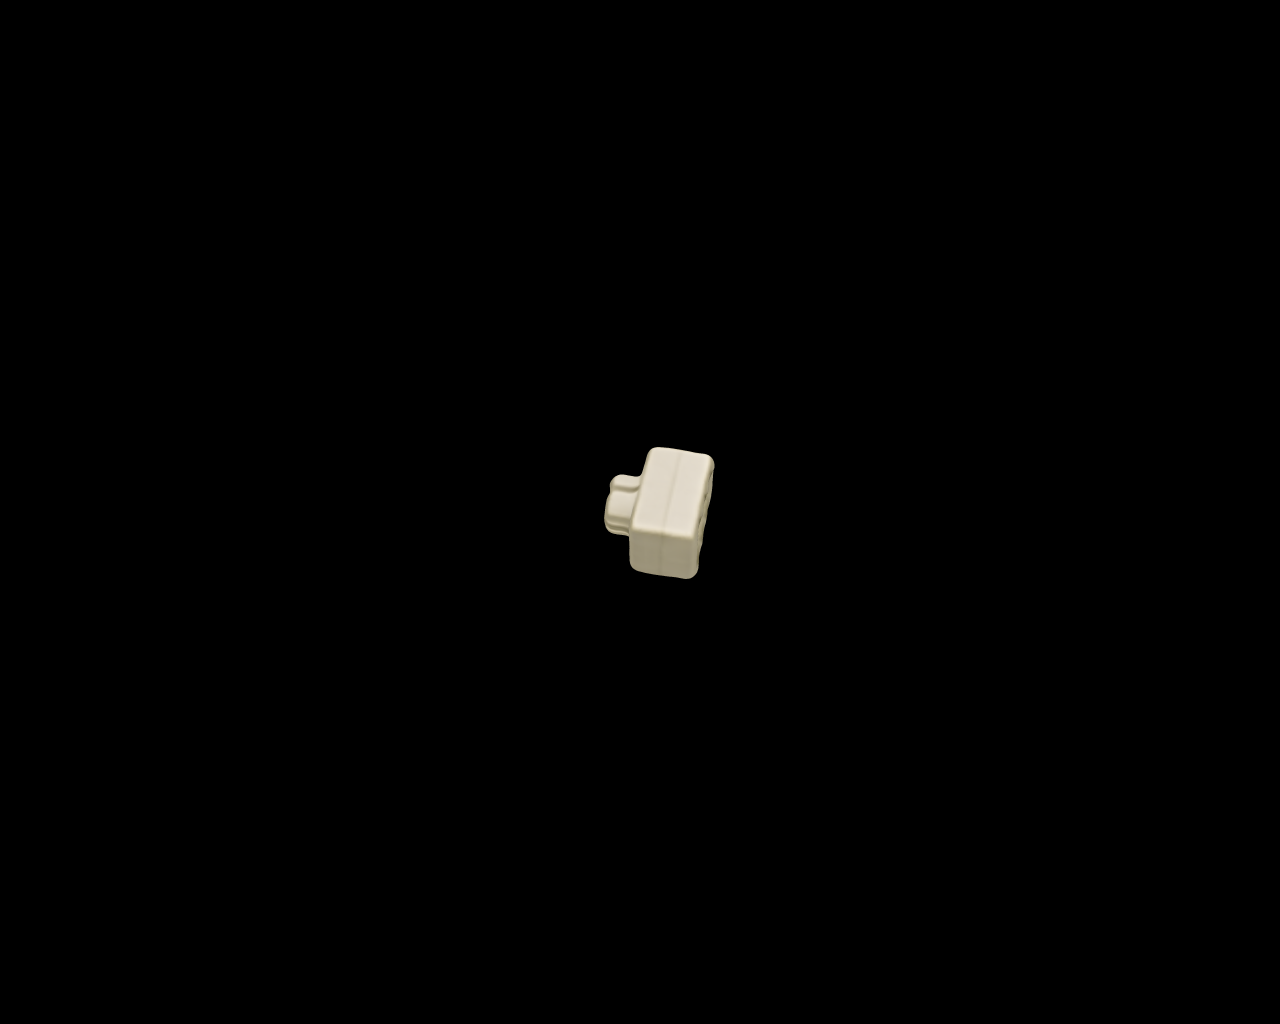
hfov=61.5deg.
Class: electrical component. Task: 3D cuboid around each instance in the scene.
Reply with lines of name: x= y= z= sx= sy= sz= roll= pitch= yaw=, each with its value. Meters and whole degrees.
electrical component: x=0.001 y=-0.003 z=0.650 sx=0.077 sy=0.066 sz=0.047 roll=9 pitch=-36 yaw=7
